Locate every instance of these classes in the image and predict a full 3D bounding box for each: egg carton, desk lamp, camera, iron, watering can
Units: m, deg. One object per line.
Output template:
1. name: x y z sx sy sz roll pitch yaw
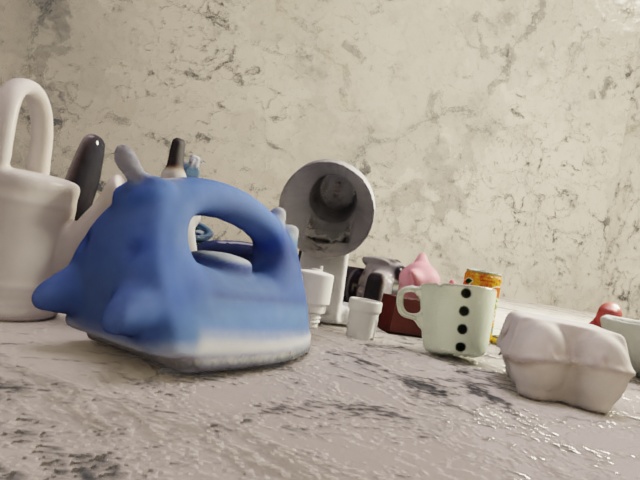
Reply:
1. egg carton: 0.223 0.110 0.543 0.107 0.069 0.150 10 -1 11
2. desk lamp: 0.007 0.003 0.776 0.118 0.213 0.203 10 -1 4
3. camera: 0.091 0.078 1.015 0.136 0.101 0.144 9 -1 34
4. iron: -0.076 0.021 0.456 0.118 0.141 0.259 9 -1 34
5. watering can: -0.248 -0.036 0.481 0.173 0.194 0.100 10 -1 -25

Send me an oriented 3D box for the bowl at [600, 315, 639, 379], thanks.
1. bowl: 0.447 0.149 0.736 0.167 0.075 0.167 10 -1 0

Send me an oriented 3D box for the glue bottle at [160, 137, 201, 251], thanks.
1. glue bottle: -0.138 -0.006 0.511 0.037 0.173 0.078 9 -1 38

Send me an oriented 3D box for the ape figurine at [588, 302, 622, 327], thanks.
1. ape figurine: 0.416 0.136 0.837 0.077 0.092 0.076 9 -1 39

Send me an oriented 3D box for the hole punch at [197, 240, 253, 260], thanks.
1. hole punch: -0.086 0.047 0.625 0.109 0.091 0.101 10 -1 -6

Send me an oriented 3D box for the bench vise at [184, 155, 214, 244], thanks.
1. bench vise: -0.272 -0.045 1.037 0.206 0.220 0.122 9 -1 42

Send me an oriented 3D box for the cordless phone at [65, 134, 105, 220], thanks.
1. cordless phone: -0.285 -0.035 0.642 0.094 0.185 0.147 10 -1 -15

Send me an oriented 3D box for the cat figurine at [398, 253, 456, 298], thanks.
1. cat figurine: 0.164 0.080 0.874 0.128 0.118 0.067 10 -1 -37

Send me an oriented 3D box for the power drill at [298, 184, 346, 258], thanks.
1. power drill: -0.006 0.005 0.956 0.076 0.208 0.229 10 -1 -15
